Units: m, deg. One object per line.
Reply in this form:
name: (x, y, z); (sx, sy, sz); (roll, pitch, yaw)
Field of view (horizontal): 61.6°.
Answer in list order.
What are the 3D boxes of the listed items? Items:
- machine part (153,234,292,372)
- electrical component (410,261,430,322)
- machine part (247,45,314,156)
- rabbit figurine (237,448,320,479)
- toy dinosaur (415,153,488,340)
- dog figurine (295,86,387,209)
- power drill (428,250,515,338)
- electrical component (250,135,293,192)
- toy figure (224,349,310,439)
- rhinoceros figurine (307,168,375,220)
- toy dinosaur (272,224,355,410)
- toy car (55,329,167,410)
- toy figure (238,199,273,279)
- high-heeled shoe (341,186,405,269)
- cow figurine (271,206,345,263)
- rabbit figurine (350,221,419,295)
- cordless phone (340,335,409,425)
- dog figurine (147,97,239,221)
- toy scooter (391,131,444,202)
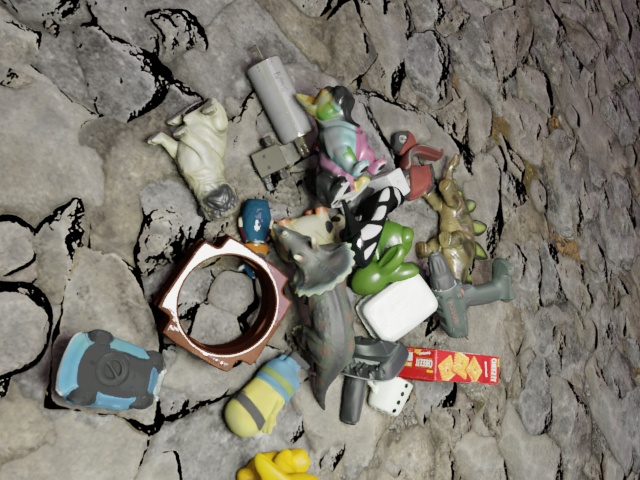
machine part: (-0.170, 0.108, 0.941); (0.201, 0.087, 0.201); (37, 76, -21)
electrical component: (0.211, 0.118, 1.269); (0.134, 0.058, 0.115); (34, 61, -27)
machine part: (-0.081, -0.286, 1.110); (0.079, 0.079, 0.243); (-33, 103, -36)
rabbit figurine: (-0.059, 0.424, 0.939); (0.162, 0.173, 0.122); (35, 66, -32)
toy dinosaur: (0.345, 0.011, 1.363); (0.198, 0.105, 0.471); (13, 79, -38)
dog figurine: (0.022, -0.195, 1.074); (0.108, 0.191, 0.219); (-15, 65, -48)
power drill: (0.357, 0.107, 1.266); (0.207, 0.086, 0.231); (-19, 110, -22)
electrical component: (-0.099, -0.160, 1.099); (0.078, 0.045, 0.102); (-32, 100, -7)
toy figure: (-0.100, 0.280, 0.993); (0.089, 0.082, 0.180); (39, 67, -3)
rhinoceros figurine: (0.062, -0.102, 1.187); (0.190, 0.073, 0.112); (24, 67, -31)
toy dinosaur: (0.013, 0.155, 1.005); (0.131, 0.192, 0.404); (-12, 97, -7)
toy car: (-0.325, 0.201, 0.822); (0.161, 0.103, 0.109); (24, 65, -36)
toy figure: (-0.124, -0.002, 1.039); (0.057, 0.064, 0.154); (23, 69, -73)
high-heeled shoe: (0.127, -0.027, 1.105); (0.248, 0.086, 0.145); (-12, 78, -46)
cow figurine: (-0.002, -0.003, 1.114); (0.195, 0.085, 0.127); (-19, 95, -34)
rabbit figurine: (0.138, 0.053, 1.167); (0.121, 0.159, 0.170); (49, 57, -30)
cordless phone: (0.098, 0.291, 1.099); (0.088, 0.147, 0.184); (20, 75, -45)
dog figurine: (-0.198, -0.150, 0.999); (0.172, 0.121, 0.190); (-50, 126, -28)
toy scooter: (0.248, -0.182, 1.325); (0.135, 0.075, 0.184); (2, 75, -14)
